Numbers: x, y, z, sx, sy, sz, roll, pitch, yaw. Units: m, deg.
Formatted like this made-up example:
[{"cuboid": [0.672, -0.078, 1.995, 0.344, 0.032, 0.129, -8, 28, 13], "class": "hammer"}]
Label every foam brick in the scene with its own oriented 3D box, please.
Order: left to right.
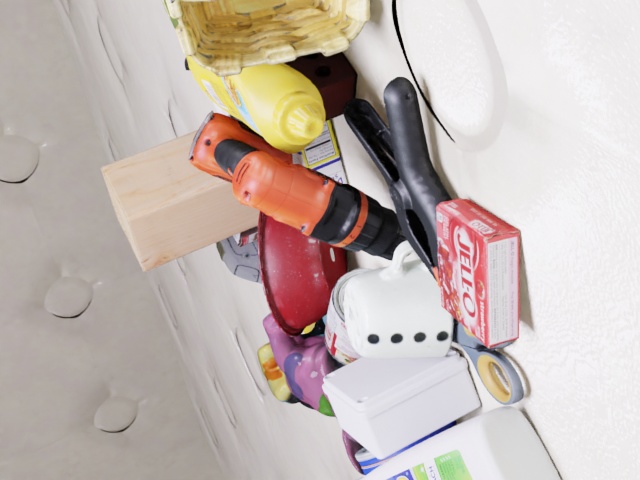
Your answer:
[{"cuboid": [-0.008, -0.148, 0.938, 0.078, 0.053, 0.051, 58, 163, 27], "class": "foam brick"}]

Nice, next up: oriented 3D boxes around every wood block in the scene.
[{"cuboid": [-0.118, -0.061, 1.157, 0.090, 0.206, 0.091, 57, 164, 36], "class": "wood block"}]

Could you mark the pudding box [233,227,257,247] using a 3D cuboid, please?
[{"cuboid": [-0.079, -0.059, 1.251, 0.113, 0.090, 0.039, 60, 163, 25], "class": "pudding box"}]

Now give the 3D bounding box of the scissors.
[{"cuboid": [0.123, 0.094, 0.896, 0.202, 0.016, 0.096, 137, 115, -74], "class": "scissors"}]

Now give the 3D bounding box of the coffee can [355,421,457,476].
[{"cuboid": [0.108, 0.247, 1.014, 0.140, 0.102, 0.103, 65, 166, 6], "class": "coffee can"}]

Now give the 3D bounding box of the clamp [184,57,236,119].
[{"cuboid": [-0.096, -0.176, 1.046, 0.165, 0.036, 0.210, 55, 162, 27], "class": "clamp"}]

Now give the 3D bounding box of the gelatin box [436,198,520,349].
[{"cuboid": [0.114, 0.022, 0.776, 0.073, 0.030, 0.089, -136, 36, -59], "class": "gelatin box"}]

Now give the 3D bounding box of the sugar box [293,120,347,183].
[{"cuboid": [-0.025, -0.126, 1.049, 0.093, 0.048, 0.176, 43, 156, 59], "class": "sugar box"}]

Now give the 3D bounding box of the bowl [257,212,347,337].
[{"cuboid": [-0.011, 0.018, 1.110, 0.162, 0.055, 0.162, -7, -90, -72], "class": "bowl"}]

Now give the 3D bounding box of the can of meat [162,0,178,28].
[{"cuboid": [-0.112, -0.254, 1.089, 0.057, 0.083, 0.102, 69, 166, -6], "class": "can of meat"}]

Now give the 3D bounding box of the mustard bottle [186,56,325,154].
[{"cuboid": [-0.046, -0.120, 0.883, 0.096, 0.058, 0.192, 55, 172, -34], "class": "mustard bottle"}]

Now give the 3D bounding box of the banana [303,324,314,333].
[{"cuboid": [-0.020, 0.086, 1.377, 0.198, 0.037, 0.069, 53, 176, 47], "class": "banana"}]

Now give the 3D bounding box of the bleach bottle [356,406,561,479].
[{"cuboid": [0.090, 0.230, 0.909, 0.251, 0.067, 0.102, -41, 70, 45], "class": "bleach bottle"}]

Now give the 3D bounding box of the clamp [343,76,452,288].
[{"cuboid": [0.074, -0.047, 0.824, 0.171, 0.039, 0.120, 61, 171, 3], "class": "clamp"}]

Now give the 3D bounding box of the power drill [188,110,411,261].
[{"cuboid": [-0.022, -0.047, 0.937, 0.184, 0.057, 0.188, 24, -175, -35], "class": "power drill"}]

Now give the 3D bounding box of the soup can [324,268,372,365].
[{"cuboid": [0.041, 0.079, 1.072, 0.068, 0.068, 0.102, 61, 164, 22], "class": "soup can"}]
